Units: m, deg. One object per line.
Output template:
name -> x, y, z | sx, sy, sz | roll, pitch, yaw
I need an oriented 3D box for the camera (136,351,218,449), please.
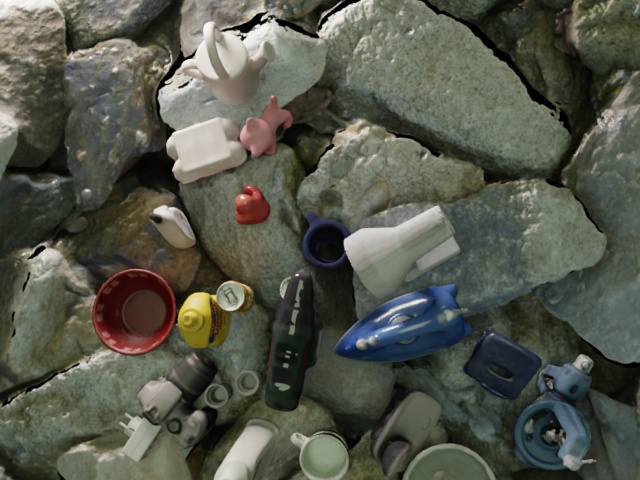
camera -> -0.243, 0.283, 1.042 | 0.143, 0.101, 0.137 | 40, 86, 8

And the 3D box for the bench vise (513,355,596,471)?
bench vise -> 0.391, 0.287, 0.941 | 0.121, 0.220, 0.207 | 9, 82, 5

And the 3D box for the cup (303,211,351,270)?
cup -> 0.010, 0.004, 1.069 | 0.091, 0.095, 0.117 | -32, 81, -1

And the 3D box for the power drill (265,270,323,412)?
power drill -> -0.043, 0.172, 0.991 | 0.075, 0.208, 0.230 | 9, 82, 5

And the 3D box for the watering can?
watering can -> -0.174, -0.341, 1.080 | 0.173, 0.194, 0.101 | -29, 81, -1

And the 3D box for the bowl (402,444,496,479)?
bowl -> 0.222, 0.437, 1.004 | 0.167, 0.075, 0.167 | 0, 82, 4

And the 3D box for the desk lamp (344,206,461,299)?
desk lamp -> 0.149, 0.012, 0.999 | 0.203, 0.213, 0.118 | -30, 81, -1

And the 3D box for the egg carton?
egg carton -> -0.222, -0.176, 1.123 | 0.150, 0.069, 0.107 | -20, 81, 1

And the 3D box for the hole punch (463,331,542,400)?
hole punch -> 0.324, 0.226, 1.019 | 0.108, 0.091, 0.101 | 30, 85, 7

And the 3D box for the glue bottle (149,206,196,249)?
glue bottle -> -0.278, -0.030, 1.053 | 0.037, 0.173, 0.078 | -25, 81, 0

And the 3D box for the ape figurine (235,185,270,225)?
ape figurine -> -0.136, -0.066, 1.090 | 0.076, 0.092, 0.078 | 34, 85, 8

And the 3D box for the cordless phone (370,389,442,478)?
cordless phone -> 0.148, 0.330, 0.968 | 0.094, 0.185, 0.148 | 29, 85, 8

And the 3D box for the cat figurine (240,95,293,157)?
cat figurine -> -0.109, -0.216, 1.097 | 0.067, 0.118, 0.128 | 26, 84, 7

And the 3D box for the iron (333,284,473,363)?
iron -> 0.142, 0.162, 1.014 | 0.258, 0.141, 0.118 | -20, 81, 1
